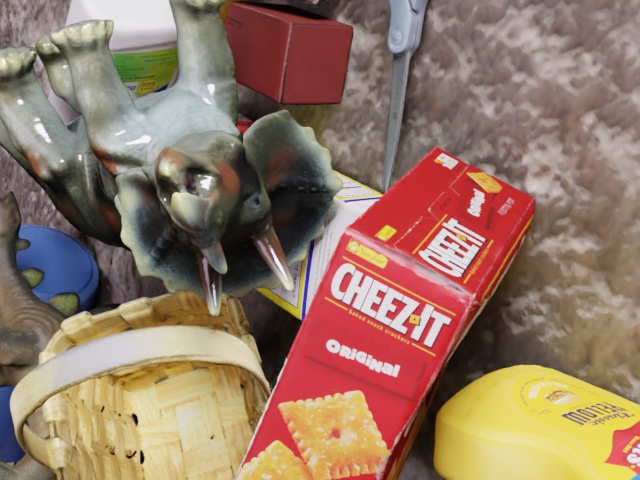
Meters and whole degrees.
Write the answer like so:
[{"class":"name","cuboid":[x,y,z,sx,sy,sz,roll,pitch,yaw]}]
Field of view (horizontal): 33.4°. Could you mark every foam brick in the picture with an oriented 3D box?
[{"class":"foam brick","cuboid":[-0.023,-0.123,0.698,0.078,0.051,0.053,33,119,47]}]

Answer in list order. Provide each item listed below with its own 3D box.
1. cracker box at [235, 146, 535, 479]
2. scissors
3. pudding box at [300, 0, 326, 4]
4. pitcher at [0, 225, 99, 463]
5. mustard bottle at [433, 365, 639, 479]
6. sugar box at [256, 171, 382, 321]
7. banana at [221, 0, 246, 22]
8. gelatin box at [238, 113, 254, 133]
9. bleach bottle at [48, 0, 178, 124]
[{"class":"cracker box","cuboid":[0.026,0.075,0.548,0.072,0.164,0.214,28,115,9]},{"class":"scissors","cuboid":[0.041,-0.136,0.638,0.096,0.016,0.202,46,130,42]},{"class":"pudding box","cuboid":[-0.034,-0.206,0.678,0.114,0.039,0.090,19,114,24]},{"class":"pitcher","cuboid":[-0.305,0.096,1.071,0.149,0.144,0.243,48,129,22]},{"class":"mustard bottle","cuboid":[0.146,0.110,0.469,0.192,0.096,0.058,19,110,51]},{"class":"sugar box","cuboid":[-0.004,0.001,0.700,0.176,0.048,0.093,29,119,44]},{"class":"banana","cuboid":[-0.058,-0.238,0.731,0.070,0.037,0.198,14,111,36]},{"class":"gelatin box","cuboid":[-0.083,-0.064,0.791,0.089,0.030,0.073,38,118,55]},{"class":"bleach bottle","cuboid":[-0.174,-0.110,0.883,0.068,0.102,0.251,62,145,25]}]
